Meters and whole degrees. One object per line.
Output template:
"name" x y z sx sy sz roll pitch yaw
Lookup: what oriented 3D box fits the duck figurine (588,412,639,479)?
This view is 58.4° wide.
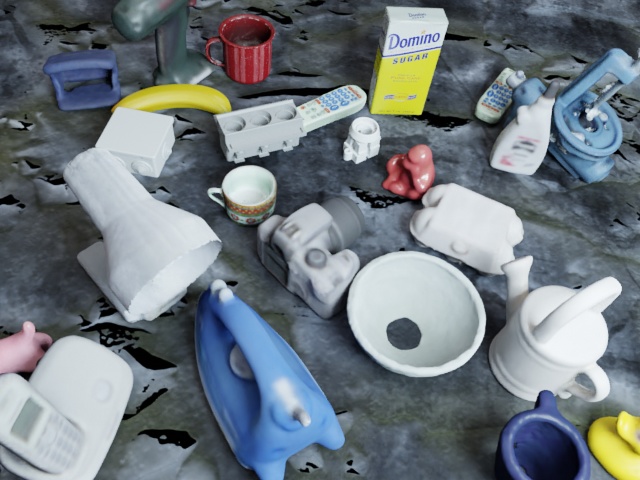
"duck figurine" 0.366 0.229 0.638 0.104 0.086 0.078 30 57 14

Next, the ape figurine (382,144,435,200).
"ape figurine" 0.139 -0.105 0.846 0.076 0.092 0.077 -12 57 -15

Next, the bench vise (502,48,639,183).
"bench vise" 0.378 -0.207 0.867 0.207 0.220 0.122 26 56 12

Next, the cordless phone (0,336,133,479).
"cordless phone" -0.259 0.152 0.559 0.094 0.185 0.147 10 54 1

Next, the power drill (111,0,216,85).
"power drill" -0.222 -0.353 0.910 0.075 0.208 0.230 31 57 16

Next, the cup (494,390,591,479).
"cup" 0.227 0.228 0.617 0.091 0.095 0.118 15 54 5

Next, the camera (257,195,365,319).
"camera" 0.007 0.003 0.749 0.137 0.101 0.143 -37 66 -27

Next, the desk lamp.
"desk lamp" -0.209 0.009 0.650 0.118 0.213 0.202 -37 66 -27

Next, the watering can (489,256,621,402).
"watering can" 0.265 0.097 0.653 0.172 0.194 0.101 38 59 19

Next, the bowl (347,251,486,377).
"bowl" 0.112 0.101 0.707 0.167 0.075 0.167 3 54 -4

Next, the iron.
"iron" -0.077 0.125 0.626 0.119 0.141 0.257 -26 61 -22

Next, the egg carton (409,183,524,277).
"egg carton" 0.204 -0.014 0.803 0.150 0.069 0.107 25 56 11

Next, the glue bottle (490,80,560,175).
"glue bottle" 0.319 -0.171 0.864 0.078 0.173 0.037 9 54 1

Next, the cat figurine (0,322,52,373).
"cat figurine" -0.360 0.124 0.609 0.128 0.118 0.067 -23 60 -21

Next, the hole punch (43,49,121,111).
"hole punch" -0.377 -0.270 0.905 0.109 0.091 0.101 -11 56 -14
